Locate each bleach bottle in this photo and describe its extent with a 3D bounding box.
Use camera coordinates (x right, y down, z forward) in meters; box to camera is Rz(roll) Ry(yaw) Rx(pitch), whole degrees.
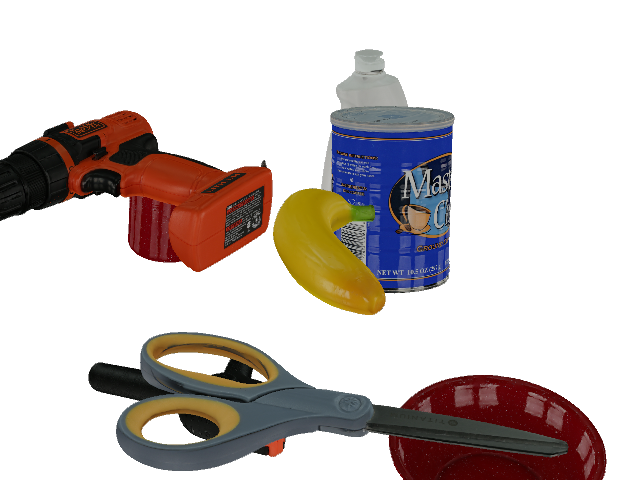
[{"bbox_3d":[0.043,-0.079,1.152,0.102,0.251,0.068,-3,24,-6],"label":"bleach bottle"}]

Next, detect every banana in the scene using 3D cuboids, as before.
[{"bbox_3d":[0.004,-0.001,0.680,0.069,0.037,0.197,1,19,1],"label":"banana"}]

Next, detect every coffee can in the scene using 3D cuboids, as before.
[{"bbox_3d":[0.059,-0.037,0.901,0.103,0.140,0.103,0,15,0],"label":"coffee can"}]

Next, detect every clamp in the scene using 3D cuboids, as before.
[{"bbox_3d":[-0.082,0.132,0.926,0.164,0.036,0.210,-9,17,-39],"label":"clamp"}]

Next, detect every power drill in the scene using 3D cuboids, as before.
[{"bbox_3d":[-0.145,-0.039,0.804,0.188,0.057,0.184,22,34,26],"label":"power drill"}]

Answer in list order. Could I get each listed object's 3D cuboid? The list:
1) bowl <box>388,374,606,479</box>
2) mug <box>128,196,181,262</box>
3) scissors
[{"bbox_3d":[0.132,0.174,0.815,0.162,0.055,0.162,0,33,0],"label":"bowl"},{"bbox_3d":[-0.168,-0.035,1.158,0.093,0.081,0.117,-3,29,-20],"label":"mug"},{"bbox_3d":[-0.002,0.085,0.469,0.202,0.016,0.096,16,34,23],"label":"scissors"}]
